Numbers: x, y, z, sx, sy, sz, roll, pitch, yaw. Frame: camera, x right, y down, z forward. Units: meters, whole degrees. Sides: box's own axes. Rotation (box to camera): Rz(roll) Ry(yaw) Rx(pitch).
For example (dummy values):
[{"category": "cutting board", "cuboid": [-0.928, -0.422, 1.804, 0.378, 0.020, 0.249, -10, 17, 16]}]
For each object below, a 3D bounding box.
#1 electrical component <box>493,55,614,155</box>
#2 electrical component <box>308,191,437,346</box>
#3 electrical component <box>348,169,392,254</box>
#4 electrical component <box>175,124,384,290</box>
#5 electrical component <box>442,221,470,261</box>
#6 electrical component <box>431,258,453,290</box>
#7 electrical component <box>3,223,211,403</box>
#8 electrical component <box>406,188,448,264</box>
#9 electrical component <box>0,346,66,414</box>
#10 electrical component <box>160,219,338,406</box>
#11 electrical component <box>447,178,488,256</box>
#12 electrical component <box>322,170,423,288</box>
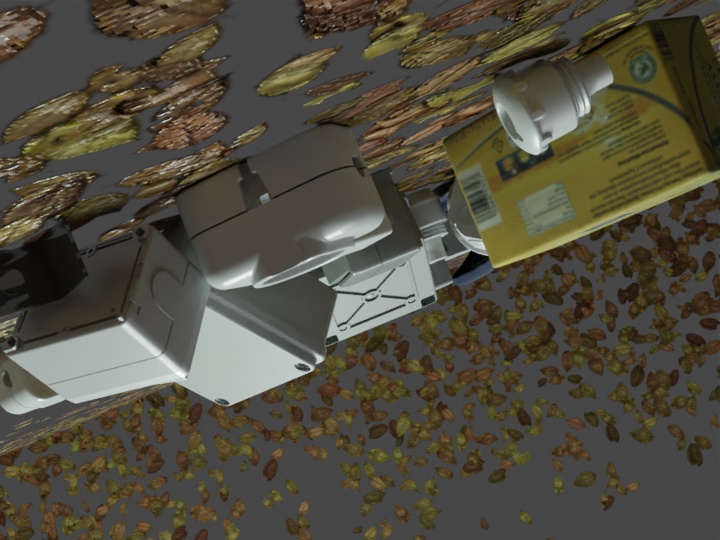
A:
[{"category": "electrical component", "cuboid": [0.107, -0.095, 0.585, 0.062, 0.048, 0.048, -28, 176, -2]}, {"category": "electrical component", "cuboid": [0.000, 0.000, 0.872, 0.109, 0.056, 0.108, -22, 148, -2]}, {"category": "electrical component", "cuboid": [-0.038, -0.025, 0.695, 0.083, 0.047, 0.076, -19, 175, -38]}, {"category": "electrical component", "cuboid": [-0.039, -0.028, 0.557, 0.095, 0.059, 0.054, -24, 176, 18]}, {"category": "electrical component", "cuboid": [0.071, -0.034, 1.089, 0.089, 0.055, 0.050, -22, 176, -12]}, {"category": "electrical component", "cuboid": [0.030, -0.011, 0.983, 0.076, 0.083, 0.047, -20, 175, -32]}, {"category": "electrical component", "cuboid": [-0.132, 0.027, 0.555, 0.096, 0.061, 0.061, -15, 137, 27]}, {"category": "electrical component", "cuboid": [0.056, -0.037, 0.934, 0.043, 0.062, 0.043, -22, 176, -2]}, {"category": "electrical component", "cuboid": [-0.242, 0.075, 0.856, 0.095, 0.053, 0.059, -18, 174, -46]}, {"category": "electrical component", "cuboid": [-0.089, 0.026, 0.651, 0.109, 0.056, 0.109, 32, 144, -26]}, {"category": "electrical component", "cuboid": [0.112, -0.054, 0.901, 0.080, 0.080, 0.051, -23, 170, 7]}, {"category": "electrical component", "cuboid": [0.001, -0.027, 0.764, 0.061, 0.061, 0.096, -22, 176, -10]}]
